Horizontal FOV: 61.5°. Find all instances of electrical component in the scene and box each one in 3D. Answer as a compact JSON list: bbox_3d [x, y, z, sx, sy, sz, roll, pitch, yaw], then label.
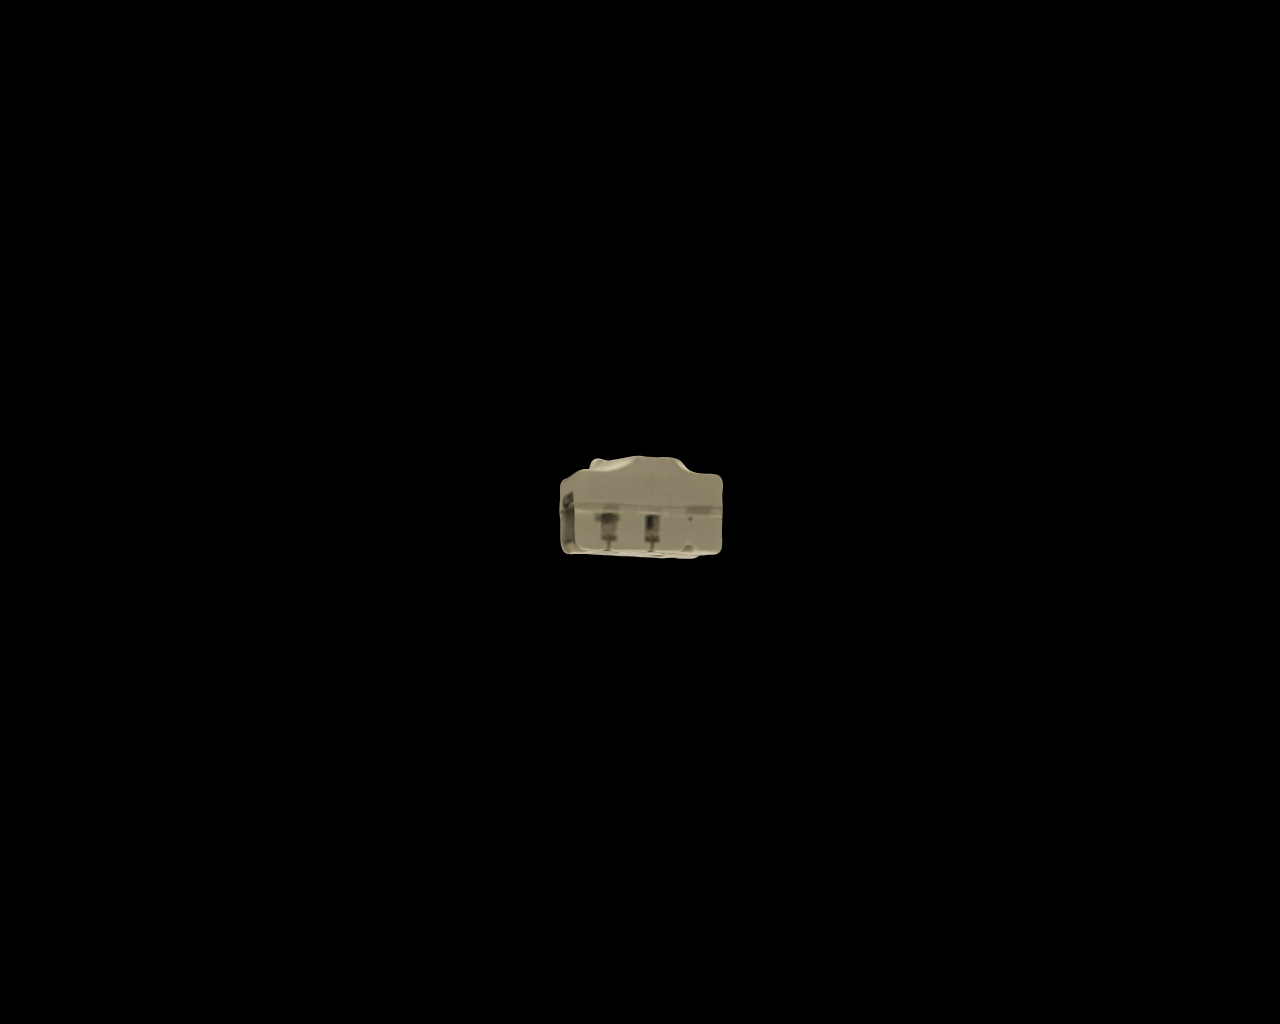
[{"bbox_3d":[0.001,-0.003,0.650,0.089,0.055,0.050,2,-7,-18],"label":"electrical component"}]
